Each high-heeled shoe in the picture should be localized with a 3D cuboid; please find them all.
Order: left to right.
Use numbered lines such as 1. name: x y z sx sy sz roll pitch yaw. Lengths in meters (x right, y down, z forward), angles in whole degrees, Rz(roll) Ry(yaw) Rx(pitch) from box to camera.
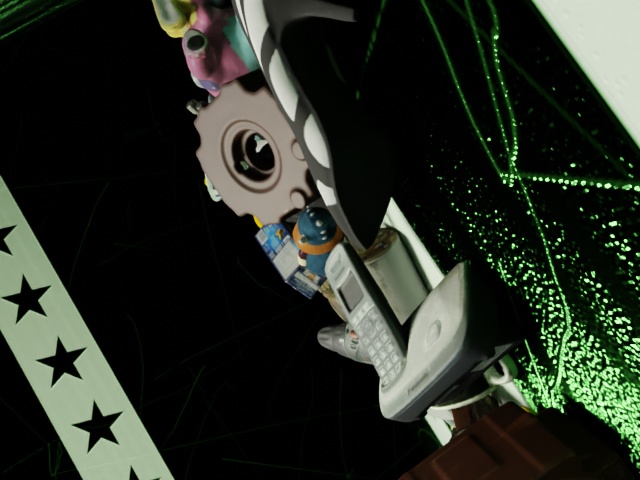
1. high-heeled shoe: -0.013 -0.109 0.470 0.145 0.086 0.248 27 136 39

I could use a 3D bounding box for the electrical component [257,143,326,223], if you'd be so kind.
1. electrical component: -0.024 -0.078 0.704 0.134 0.058 0.114 7 136 41

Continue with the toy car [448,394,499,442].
1. toy car: 0.174 0.200 0.586 0.089 0.053 0.202 50 -166 -9

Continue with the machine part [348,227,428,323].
1. machine part: 0.096 0.073 0.664 0.243 0.079 0.079 59 174 -21

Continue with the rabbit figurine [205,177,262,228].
1. rabbit figurine: -0.137 -0.093 1.037 0.162 0.122 0.173 52 -178 -28

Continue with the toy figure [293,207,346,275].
1. toy figure: -0.002 0.000 0.661 0.058 0.064 0.154 30 162 17

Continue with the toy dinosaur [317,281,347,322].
1. toy dinosaur: 0.040 0.072 1.018 0.198 0.105 0.471 69 177 -80

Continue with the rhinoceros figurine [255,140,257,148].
1. rhinoceros figurine: -0.141 -0.225 0.932 0.073 0.112 0.190 68 176 -48

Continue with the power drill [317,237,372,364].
1. power drill: 0.054 0.102 0.806 0.232 0.086 0.207 7 121 44

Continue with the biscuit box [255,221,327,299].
1. biscuit box: -0.051 0.022 0.926 0.062 0.059 0.203 37 -175 -30

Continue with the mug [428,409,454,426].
1. mug: 0.177 0.225 0.771 0.109 0.081 0.107 65 165 -5

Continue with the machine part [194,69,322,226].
1. machine part: -0.067 -0.102 0.619 0.180 0.056 0.179 18 125 28

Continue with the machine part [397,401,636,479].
1. machine part: 0.161 0.252 0.428 0.201 0.201 0.087 60 172 -19

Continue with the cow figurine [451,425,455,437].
1. cow figurine: 0.232 0.299 0.778 0.098 0.068 0.167 62 175 23

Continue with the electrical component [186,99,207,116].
1. electrical component: -0.138 -0.158 0.738 0.094 0.021 0.063 40 171 -37

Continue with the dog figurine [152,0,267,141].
1. dog figurine: -0.114 -0.231 0.709 0.192 0.108 0.219 55 176 23

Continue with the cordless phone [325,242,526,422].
1. cordless phone: 0.076 0.054 0.490 0.184 0.089 0.146 58 138 29
